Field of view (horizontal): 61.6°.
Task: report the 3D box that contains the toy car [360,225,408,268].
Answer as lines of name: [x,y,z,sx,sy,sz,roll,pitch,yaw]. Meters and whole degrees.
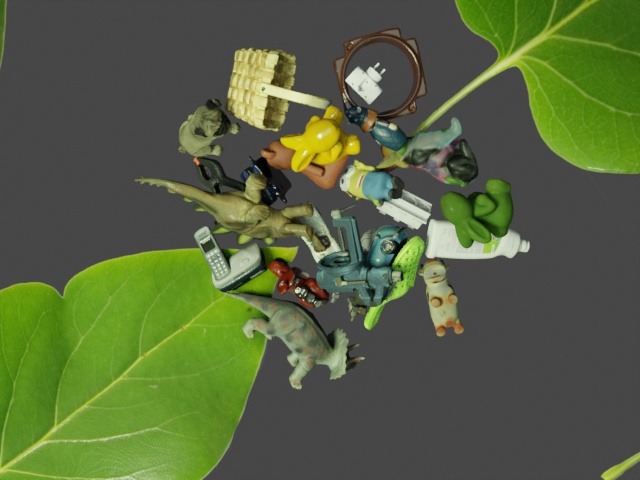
toy car: [0.149,0.022,1.362,0.103,0.109,0.161,33,115,17]

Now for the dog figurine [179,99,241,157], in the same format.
dog figurine: [-0.285,-0.254,1.264,0.121,0.190,0.172,40,103,-6]

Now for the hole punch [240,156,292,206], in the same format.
hole punch: [-0.143,-0.138,1.327,0.092,0.116,0.142,-34,99,17]

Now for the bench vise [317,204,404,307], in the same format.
bench vise: [0.082,0.041,1.276,0.224,0.129,0.240,1,111,38]

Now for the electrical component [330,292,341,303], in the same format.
electrical component: [0.045,0.126,1.400,0.021,0.063,0.094,17,104,-2]

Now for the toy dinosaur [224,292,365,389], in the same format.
toy dinosaur: [-0.058,0.235,1.386,0.192,0.131,0.404,-41,101,16]

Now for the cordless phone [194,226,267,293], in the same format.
cordless phone: [-0.233,0.029,1.389,0.147,0.088,0.184,-32,80,6]

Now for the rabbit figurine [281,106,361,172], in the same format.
rabbit figurine: [-0.001,-0.221,1.158,0.162,0.173,0.121,-21,94,1]

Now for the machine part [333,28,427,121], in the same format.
machine part: [0.142,-0.383,1.272,0.202,0.087,0.200,-13,102,7]

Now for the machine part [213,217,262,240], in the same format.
machine part: [-0.202,-0.044,1.380,0.139,0.039,0.084,9,91,3]

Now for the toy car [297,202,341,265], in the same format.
toy car: [-0.003,-0.004,1.377,0.073,0.056,0.201,-31,100,9]

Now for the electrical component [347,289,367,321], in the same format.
electrical component: [0.097,0.162,1.386,0.045,0.102,0.078,0,106,-2]

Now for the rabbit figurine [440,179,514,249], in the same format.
rabbit figurine: [0.360,-0.061,1.279,0.170,0.121,0.159,3,77,-21]

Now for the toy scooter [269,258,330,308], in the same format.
toy scooter: [-0.055,0.119,1.367,0.184,0.135,0.075,35,100,-7]

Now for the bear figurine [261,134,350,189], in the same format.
bear figurine: [-0.035,-0.209,1.305,0.196,0.120,0.132,29,98,1]

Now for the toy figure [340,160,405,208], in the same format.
toy figure: [0.123,-0.129,1.288,0.082,0.180,0.089,-54,132,-18]

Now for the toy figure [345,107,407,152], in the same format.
toy figure: [0.127,-0.260,1.235,0.154,0.058,0.064,32,114,-12]

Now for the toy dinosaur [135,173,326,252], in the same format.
toy dinosaur: [-0.178,-0.062,1.234,0.471,0.105,0.199,28,145,-32]

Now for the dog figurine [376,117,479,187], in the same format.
dog figurine: [0.249,-0.190,1.297,0.219,0.108,0.191,-22,84,11]

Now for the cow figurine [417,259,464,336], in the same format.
cow figurine: [0.308,0.134,1.374,0.086,0.127,0.194,-16,116,6]
